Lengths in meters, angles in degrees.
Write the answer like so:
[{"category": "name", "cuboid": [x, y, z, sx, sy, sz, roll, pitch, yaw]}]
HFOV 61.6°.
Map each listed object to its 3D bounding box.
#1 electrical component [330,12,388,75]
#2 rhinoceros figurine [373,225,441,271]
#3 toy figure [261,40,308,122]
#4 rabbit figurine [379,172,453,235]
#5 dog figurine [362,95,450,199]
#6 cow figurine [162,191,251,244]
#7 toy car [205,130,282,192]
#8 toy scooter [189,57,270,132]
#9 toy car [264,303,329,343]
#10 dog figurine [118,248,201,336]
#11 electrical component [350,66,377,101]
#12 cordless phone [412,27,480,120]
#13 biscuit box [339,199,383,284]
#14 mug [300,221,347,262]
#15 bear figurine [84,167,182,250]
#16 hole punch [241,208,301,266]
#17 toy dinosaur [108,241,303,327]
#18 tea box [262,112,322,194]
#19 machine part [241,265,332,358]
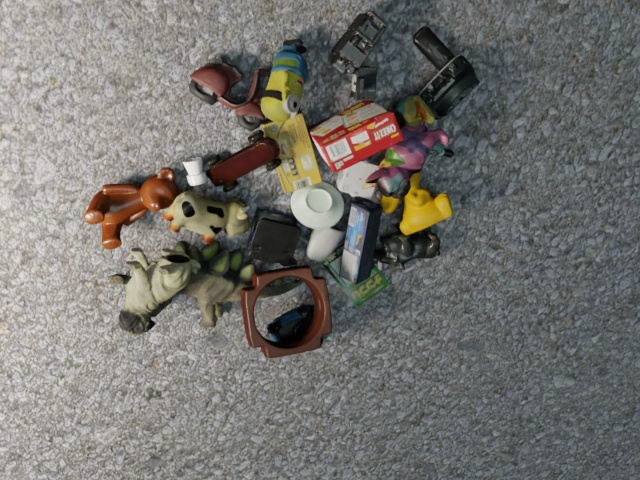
[{"category": "electrical component", "cuboid": [0.077, -0.423, 1.166, 0.058, 0.115, 0.134, 35, 99, -17]}, {"category": "rhinoceros figurine", "cuboid": [0.214, 0.022, 1.376, 0.190, 0.073, 0.111, -9, 122, -8]}, {"category": "toy figure", "cuboid": [-0.074, -0.343, 1.169, 0.082, 0.089, 0.180, 20, 73, -49]}, {"category": "rabbit figurine", "cuboid": [0.223, -0.109, 1.320, 0.162, 0.122, 0.173, -21, 98, 9]}, {"category": "dog figurine", "cuboid": [0.175, -0.203, 1.230, 0.219, 0.108, 0.191, -35, 88, -7]}, {"category": "cow figurine", "cuboid": [-0.247, -0.059, 1.245, 0.194, 0.086, 0.127, 21, 113, -41]}, {"category": "toy car", "cuboid": [-0.175, -0.177, 1.220, 0.202, 0.053, 0.089, -22, 115, 32]}, {"category": "toy scooter", "cuboid": [-0.185, -0.337, 1.175, 0.184, 0.075, 0.135, 31, 93, -15]}, {"category": "toy car", "cuboid": [-0.065, 0.229, 1.379, 0.162, 0.103, 0.109, -20, 95, -14]}, {"category": "dog figurine", "cuboid": [-0.363, 0.125, 1.213, 0.172, 0.121, 0.190, 7, 110, -2]}, {"category": "electrical component", "cuboid": [0.099, -0.348, 1.194, 0.048, 0.119, 0.074, -2, 107, -8]}, {"category": "cordless phone", "cuboid": [0.262, -0.385, 1.240, 0.184, 0.089, 0.146, 44, 99, -9]}, {"category": "biscuit box", "cuboid": [0.100, 0.004, 1.311, 0.063, 0.059, 0.202, -20, 128, -46]}, {"category": "mug", "cuboid": [-0.003, -0.004, 1.323, 0.109, 0.081, 0.107, 18, 113, -17]}, {"category": "bear figurine", "cuboid": [-0.407, -0.076, 1.208, 0.196, 0.132, 0.120, -12, 134, 0]}, {"category": "hole punch", "cuboid": [-0.114, -0.009, 1.299, 0.142, 0.092, 0.115, 13, 114, -19]}, {"category": "toy dinosaur", "cuboid": [-0.265, 0.107, 1.308, 0.471, 0.105, 0.198, 9, 104, -17]}, {"category": "tea box", "cuboid": [-0.065, -0.204, 1.245, 0.098, 0.068, 0.169, -17, 110, -3]}, {"category": "machine part", "cuboid": [-0.081, 0.166, 1.277, 0.201, 0.087, 0.201, -8, 91, -17]}]
